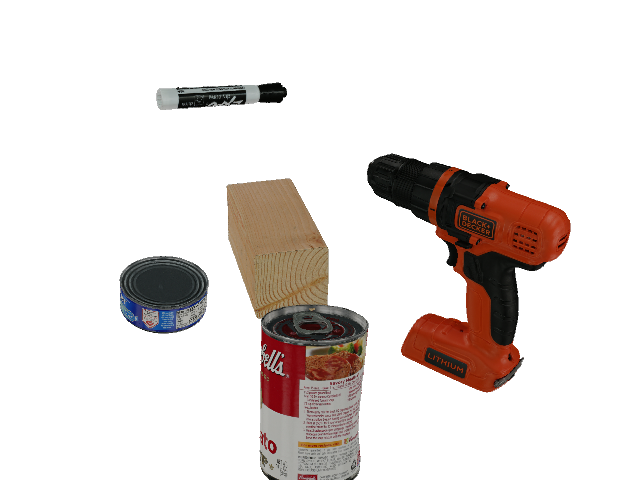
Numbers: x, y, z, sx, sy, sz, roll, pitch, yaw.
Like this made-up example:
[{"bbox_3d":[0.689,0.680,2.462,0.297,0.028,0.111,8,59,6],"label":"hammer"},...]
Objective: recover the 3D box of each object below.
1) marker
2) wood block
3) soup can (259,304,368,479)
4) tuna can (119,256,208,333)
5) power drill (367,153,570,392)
[{"bbox_3d":[-0.087,-0.131,0.963,0.121,0.020,0.020,-7,3,-24],"label":"marker"},{"bbox_3d":[-0.058,0.005,1.352,0.090,0.090,0.206,-6,28,-12],"label":"wood block"},{"bbox_3d":[-0.005,0.099,0.685,0.068,0.102,0.068,2,16,-1],"label":"soup can"},{"bbox_3d":[-0.153,0.053,1.043,0.086,0.034,0.086,5,33,-4],"label":"tuna can"},{"bbox_3d":[0.115,0.027,0.922,0.185,0.188,0.057,24,39,30],"label":"power drill"}]
